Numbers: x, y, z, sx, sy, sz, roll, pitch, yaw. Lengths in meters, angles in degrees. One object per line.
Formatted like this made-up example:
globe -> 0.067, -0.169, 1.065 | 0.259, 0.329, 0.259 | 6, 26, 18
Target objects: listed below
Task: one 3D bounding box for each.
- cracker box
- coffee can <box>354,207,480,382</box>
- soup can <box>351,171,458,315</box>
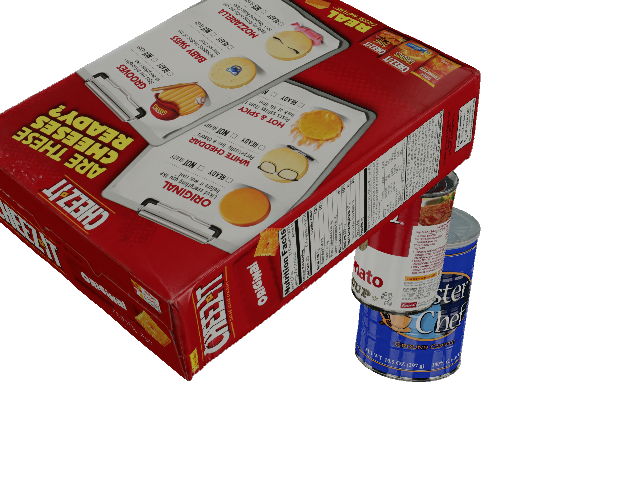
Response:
cracker box -> -0.046, -0.048, 0.564 | 0.164, 0.072, 0.213 | 34, 58, 30
coffee can -> 0.089, 0.045, 0.995 | 0.103, 0.140, 0.103 | 4, 23, -2
soup can -> 0.061, -0.004, 0.796 | 0.068, 0.102, 0.068 | 5, 27, -3
